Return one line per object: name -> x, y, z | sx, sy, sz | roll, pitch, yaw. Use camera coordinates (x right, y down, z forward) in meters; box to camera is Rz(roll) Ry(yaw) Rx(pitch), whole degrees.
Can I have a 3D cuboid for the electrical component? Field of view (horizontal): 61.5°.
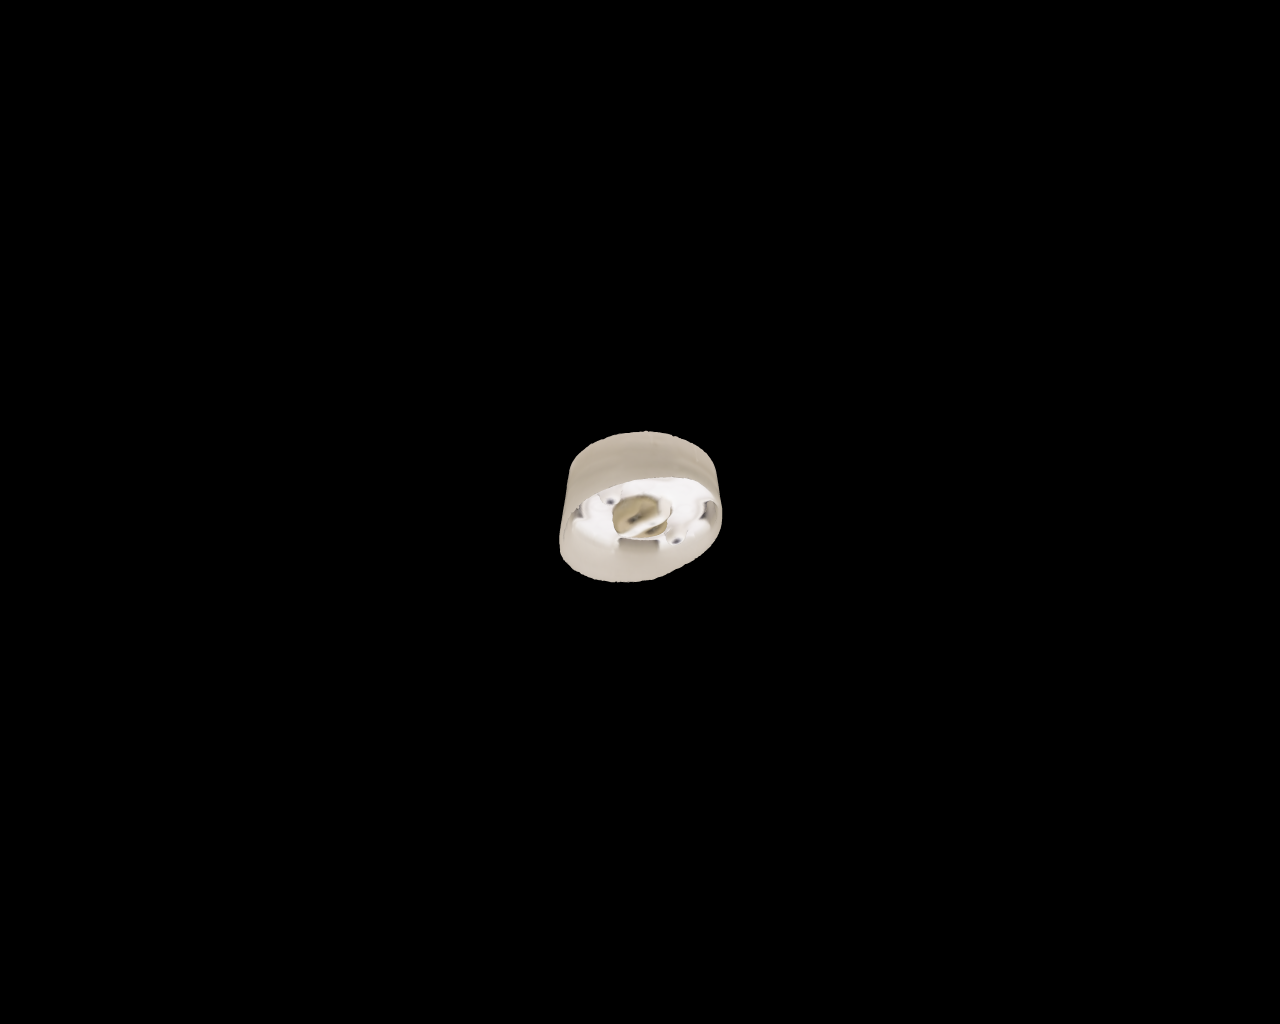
electrical component -> 0.001, -0.003, 0.650 | 0.099, 0.064, 0.099 | 0, -32, 0
